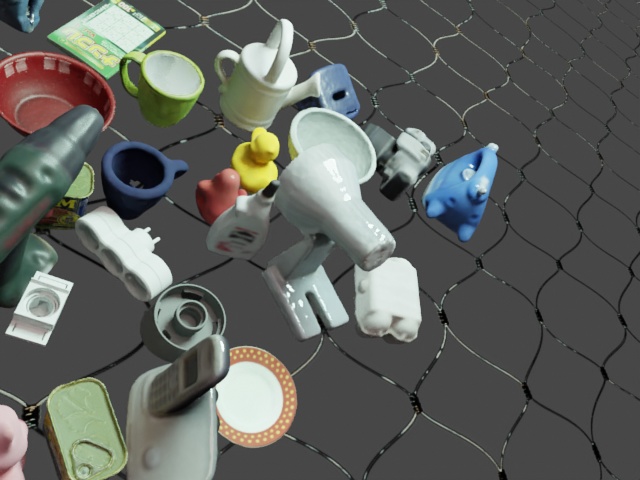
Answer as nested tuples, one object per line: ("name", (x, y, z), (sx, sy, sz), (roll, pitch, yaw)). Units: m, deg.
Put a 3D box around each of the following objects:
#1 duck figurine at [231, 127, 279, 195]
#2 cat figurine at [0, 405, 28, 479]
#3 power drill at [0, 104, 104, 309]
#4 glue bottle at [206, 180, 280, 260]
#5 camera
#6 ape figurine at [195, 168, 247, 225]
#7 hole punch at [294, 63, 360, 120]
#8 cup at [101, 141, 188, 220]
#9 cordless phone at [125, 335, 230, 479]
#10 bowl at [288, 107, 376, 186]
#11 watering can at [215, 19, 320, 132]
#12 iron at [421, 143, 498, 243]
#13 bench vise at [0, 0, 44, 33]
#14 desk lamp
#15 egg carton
("duck figurine", (-0.094, -0.131, 0.919), (0.078, 0.086, 0.104), (1, 59, -31))
("cat figurine", (-0.301, 0.211, 0.534), (0.067, 0.117, 0.127), (-16, 69, -38))
("power drill", (-0.324, -0.021, 0.617), (0.076, 0.208, 0.230), (32, 48, -9))
("glue bottle", (-0.096, -0.031, 0.790), (0.078, 0.173, 0.037), (13, 54, -24))
("camera", (0.140, -0.171, 1.082), (0.137, 0.100, 0.143), (38, 47, -4))
("ape figurine", (-0.142, -0.070, 0.843), (0.078, 0.092, 0.076), (28, 49, -13))
("hole punch", (0.024, -0.268, 1.083), (0.101, 0.091, 0.109), (50, 48, 7))
("cup", (-0.244, -0.074, 0.780), (0.118, 0.094, 0.091), (-16, 69, -38))
("cordless phone", (-0.141, 0.188, 0.604), (0.094, 0.184, 0.147), (6, 57, -29))
("bowl", (0.011, -0.146, 1.002), (0.168, 0.074, 0.167), (16, 52, -22))
("watering can", (-0.082, -0.278, 0.953), (0.173, 0.193, 0.101), (-5, 62, -34))
("iron", (0.298, -0.121, 1.120), (0.119, 0.141, 0.258), (35, 48, -6))
("bench vise", (-0.401, -0.422, 0.834), (0.122, 0.219, 0.207), (15, 53, -23))
("desk lamp", (0.007, 0.003, 0.804), (0.118, 0.213, 0.203), (-17, 69, -38))
("egg carton", (0.102, 0.089, 0.902), (0.107, 0.069, 0.150), (16, 53, -23))
